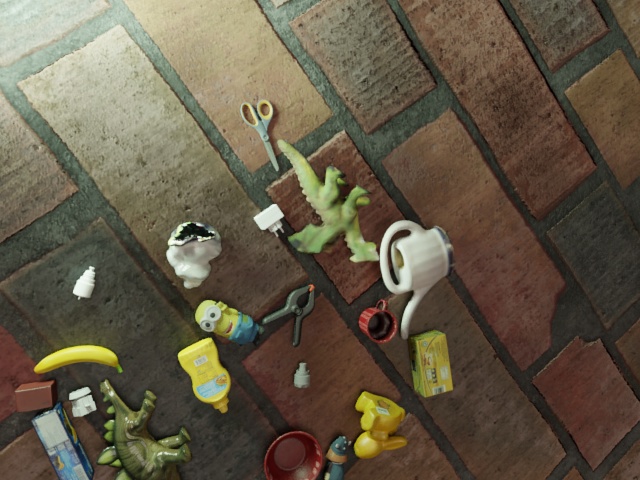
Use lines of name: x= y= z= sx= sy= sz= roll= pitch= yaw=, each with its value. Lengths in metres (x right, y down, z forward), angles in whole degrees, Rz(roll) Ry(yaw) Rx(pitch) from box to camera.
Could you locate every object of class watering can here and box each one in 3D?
watering can: x=0.285 y=0.100 z=1.486 sx=0.225 sy=0.105 sz=0.343 roll=-18 pitch=106 yaw=-17

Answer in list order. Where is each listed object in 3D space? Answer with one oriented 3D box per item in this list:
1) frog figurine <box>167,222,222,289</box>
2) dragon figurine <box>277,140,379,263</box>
frog figurine: x=-0.318 y=0.038 z=1.318 sx=0.138 sy=0.125 sz=0.155 roll=-21 pitch=133 yaw=-24
dragon figurine: x=0.004 y=-0.071 z=1.405 sx=0.408 sy=0.123 sz=0.243 roll=31 pitch=89 yaw=-13
